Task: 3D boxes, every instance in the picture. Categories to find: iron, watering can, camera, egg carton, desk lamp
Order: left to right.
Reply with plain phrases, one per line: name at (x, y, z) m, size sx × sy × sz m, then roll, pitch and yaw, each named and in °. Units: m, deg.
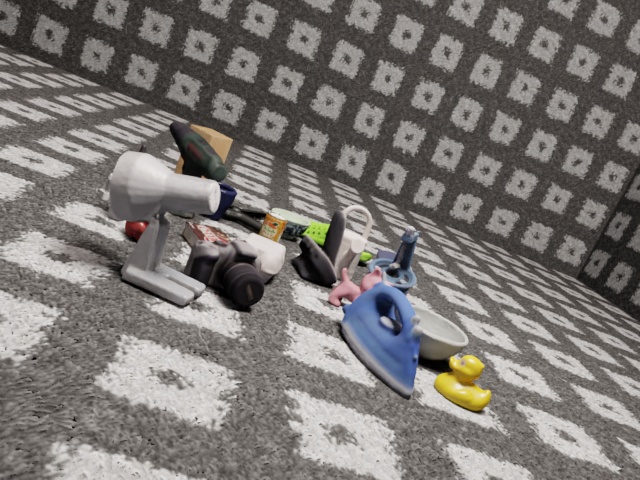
desk lamp at (-0.272, -0.028, 0.996) m, size 0.203 × 0.213 × 0.118 m, roll 24°, pitch 13°, yaw 3°
camera at (-0.166, 0.058, 1.085) m, size 0.144 × 0.101 × 0.136 m, roll 15°, pitch 15°, yaw -32°
egg carton at (-0.134, 0.040, 1.281) m, size 0.107 × 0.069 × 0.150 m, roll 23°, pitch 13°, yaw -2°
watering can at (0.077, 0.005, 1.503) m, size 0.101 × 0.194 × 0.172 m, roll 13°, pitch 16°, yaw -37°
iron at (0.139, 0.167, 1.086) m, size 0.119 × 0.141 × 0.257 m, roll 17°, pitch 15°, yaw -25°

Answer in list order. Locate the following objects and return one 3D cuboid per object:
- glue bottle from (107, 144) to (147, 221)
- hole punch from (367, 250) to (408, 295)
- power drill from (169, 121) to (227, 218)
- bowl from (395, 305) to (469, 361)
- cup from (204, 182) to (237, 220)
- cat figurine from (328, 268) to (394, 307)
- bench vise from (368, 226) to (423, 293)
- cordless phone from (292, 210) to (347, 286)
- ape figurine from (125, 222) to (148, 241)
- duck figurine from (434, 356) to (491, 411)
glue bottle at (-0.409, -0.128, 1.245) m, size 0.037 × 0.173 × 0.078 m, roll 24°, pitch 13°, yaw 2°
hole punch at (0.204, 0.091, 1.608) m, size 0.109 × 0.091 × 0.101 m, roll 18°, pitch 14°, yaw -21°
power drill at (-0.340, -0.174, 1.465) m, size 0.228 × 0.208 × 0.076 m, roll 31°, pitch 15°, yaw 31°
bowl at (0.225, 0.207, 1.222) m, size 0.167 × 0.075 × 0.167 m, roll 22°, pitch 13°, yaw -5°
cup at (-0.277, -0.106, 1.553) m, size 0.091 × 0.095 × 0.118 m, roll 24°, pitch 13°, yaw 4°
cat figurine at (0.098, 0.108, 1.301) m, size 0.128 × 0.118 × 0.067 m, roll 23°, pitch 13°, yaw 0°
bench vise at (0.188, 0.059, 1.421) m, size 0.121 × 0.220 × 0.207 m, roll 24°, pitch 13°, yaw 3°
cordless phone at (0.013, 0.005, 1.413) m, size 0.094 × 0.185 × 0.147 m, roll 16°, pitch 15°, yaw -29°
ape figurine at (-0.358, -0.045, 1.184) m, size 0.076 × 0.092 × 0.078 m, roll 31°, pitch 15°, yaw 30°
duck figurine at (0.277, 0.261, 1.073) m, size 0.104 × 0.086 × 0.078 m, roll 28°, pitch 14°, yaw 20°
